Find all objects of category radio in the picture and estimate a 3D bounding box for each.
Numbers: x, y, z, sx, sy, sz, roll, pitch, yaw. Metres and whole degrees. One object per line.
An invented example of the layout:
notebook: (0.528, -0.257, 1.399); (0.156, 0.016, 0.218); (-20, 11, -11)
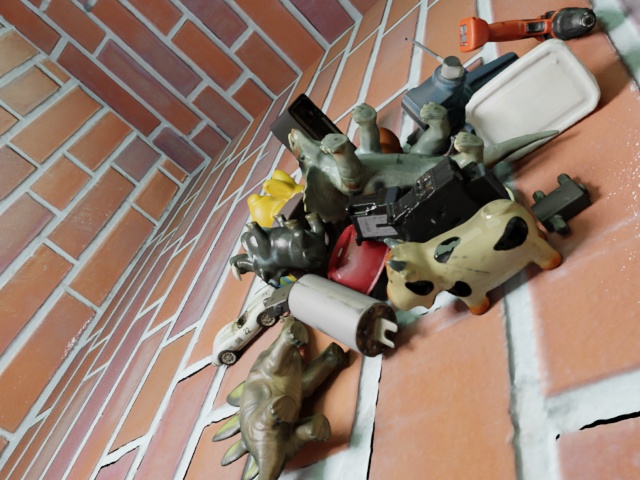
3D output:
radio: (0.001, -0.220, 1.240); (0.073, 0.229, 0.131); (-33, 21, 34)

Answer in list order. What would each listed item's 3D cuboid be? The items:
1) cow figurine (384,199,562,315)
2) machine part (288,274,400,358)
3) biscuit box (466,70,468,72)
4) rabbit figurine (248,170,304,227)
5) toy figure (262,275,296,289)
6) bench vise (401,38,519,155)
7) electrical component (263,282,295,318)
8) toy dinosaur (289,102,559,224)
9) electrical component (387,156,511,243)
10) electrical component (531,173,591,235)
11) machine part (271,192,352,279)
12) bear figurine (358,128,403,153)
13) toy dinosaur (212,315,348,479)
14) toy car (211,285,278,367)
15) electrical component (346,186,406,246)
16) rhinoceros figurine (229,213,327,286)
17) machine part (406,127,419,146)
cow figurine: (0.162, 0.023, 0.636); (0.195, 0.127, 0.085); (-37, 21, 23)
machine part: (0.028, 0.105, 0.779); (0.243, 0.079, 0.079); (16, 66, 53)
biscuit box: (0.269, -0.290, 1.062); (0.063, 0.059, 0.203); (-38, 24, 31)
rabbit figurine: (-0.080, -0.091, 1.318); (0.173, 0.162, 0.122); (-17, 21, 25)
toy figure: (-0.042, 0.049, 1.062); (0.180, 0.089, 0.082); (-38, 37, 49)
bench vise: (0.244, -0.245, 0.884); (0.241, 0.223, 0.129); (-32, 55, -9)
electrical component: (-0.060, 0.114, 1.004); (0.102, 0.045, 0.078); (-26, 20, 16)
toy dinosaur: (0.127, -0.100, 0.817); (0.405, 0.192, 0.131); (8, 55, 13)
electrical component: (0.169, -0.037, 0.683); (0.134, 0.115, 0.058); (-39, 27, 29)
electrical component: (0.290, -0.043, 0.643); (0.063, 0.021, 0.094); (-39, 22, 23)
machine part: (-0.002, -0.003, 0.953); (0.056, 0.179, 0.179); (-15, 39, 55)
bear figurine: (0.106, -0.153, 1.068); (0.132, 0.120, 0.196); (-46, 19, 18)
toy dinosaur: (-0.063, 0.212, 0.788); (0.198, 0.105, 0.471); (-44, 10, 23)
toy car: (-0.153, 0.176, 1.089); (0.201, 0.056, 0.074); (-44, 21, 10)
electrical component: (0.104, -0.035, 0.771); (0.119, 0.074, 0.048); (-2, 39, 20)
rhinoceros figurine: (-0.068, 0.017, 0.855); (0.190, 0.112, 0.073); (-10, 9, 38)
machine part: (0.216, -0.205, 1.053); (0.084, 0.039, 0.139); (-38, 20, 6)
